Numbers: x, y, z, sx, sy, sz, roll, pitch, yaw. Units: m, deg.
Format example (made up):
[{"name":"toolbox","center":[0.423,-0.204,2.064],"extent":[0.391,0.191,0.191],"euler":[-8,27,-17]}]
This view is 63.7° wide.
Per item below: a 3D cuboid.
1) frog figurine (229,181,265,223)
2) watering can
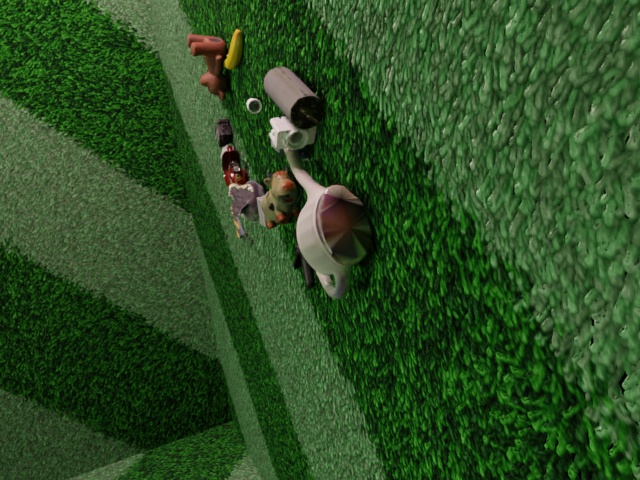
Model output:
[{"name":"frog figurine","center":[-0.208,-0.111,1.614],"extent":[0.139,0.122,0.157],"euler":[56,-172,26]},{"name":"watering can","center":[0.003,-0.053,1.044],"extent":[0.222,0.104,0.350],"euler":[145,111,-67]}]
